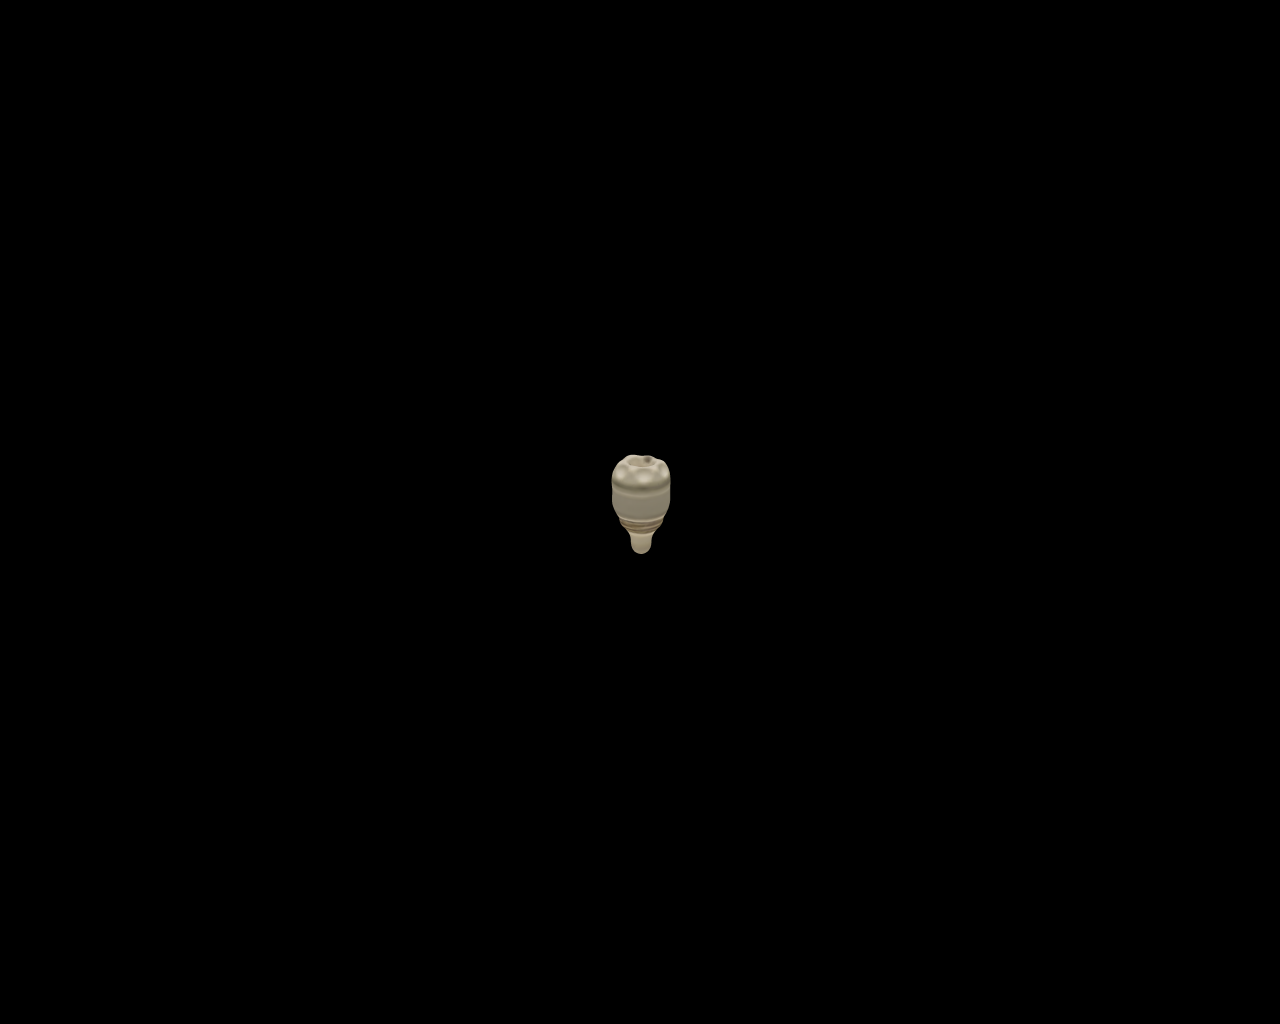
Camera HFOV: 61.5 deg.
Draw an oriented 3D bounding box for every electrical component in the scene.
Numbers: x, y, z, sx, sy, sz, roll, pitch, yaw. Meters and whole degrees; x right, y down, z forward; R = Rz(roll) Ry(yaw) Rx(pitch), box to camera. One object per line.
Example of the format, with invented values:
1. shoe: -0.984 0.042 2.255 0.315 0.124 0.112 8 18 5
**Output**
1. electrical component: 0.001 -0.003 0.650 0.035 0.061 0.035 0 23 0
